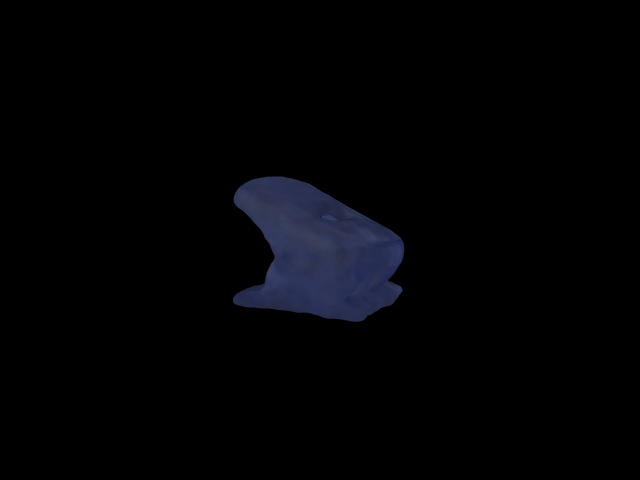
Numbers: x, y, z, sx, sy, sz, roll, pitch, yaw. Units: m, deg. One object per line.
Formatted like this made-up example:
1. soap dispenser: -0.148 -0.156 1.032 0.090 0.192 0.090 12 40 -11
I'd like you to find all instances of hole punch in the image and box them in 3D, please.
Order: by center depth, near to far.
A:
1. hole punch: 0.004 0.001 0.400 0.100 0.091 0.109 3 7 26
